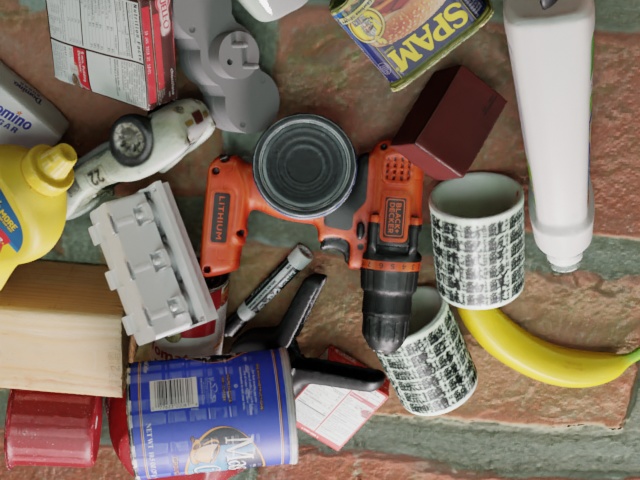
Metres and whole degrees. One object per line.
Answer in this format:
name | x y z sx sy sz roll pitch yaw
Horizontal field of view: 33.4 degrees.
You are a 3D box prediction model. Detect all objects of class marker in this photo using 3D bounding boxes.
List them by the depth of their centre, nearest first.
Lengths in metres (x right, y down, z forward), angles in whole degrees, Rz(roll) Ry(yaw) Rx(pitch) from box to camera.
marker | -0.052 0.050 0.993 0.020 0.020 0.121 37 115 -17

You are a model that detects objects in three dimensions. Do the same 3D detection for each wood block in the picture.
wood block | -0.275 0.076 0.977 0.206 0.091 0.090 5 119 0

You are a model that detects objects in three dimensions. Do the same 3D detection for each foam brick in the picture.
foam brick | 0.104 -0.094 0.865 0.053 0.051 0.078 35 79 -17

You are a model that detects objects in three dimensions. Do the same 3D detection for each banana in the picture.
banana | 0.205 0.097 1.002 0.197 0.037 0.070 19 102 -10

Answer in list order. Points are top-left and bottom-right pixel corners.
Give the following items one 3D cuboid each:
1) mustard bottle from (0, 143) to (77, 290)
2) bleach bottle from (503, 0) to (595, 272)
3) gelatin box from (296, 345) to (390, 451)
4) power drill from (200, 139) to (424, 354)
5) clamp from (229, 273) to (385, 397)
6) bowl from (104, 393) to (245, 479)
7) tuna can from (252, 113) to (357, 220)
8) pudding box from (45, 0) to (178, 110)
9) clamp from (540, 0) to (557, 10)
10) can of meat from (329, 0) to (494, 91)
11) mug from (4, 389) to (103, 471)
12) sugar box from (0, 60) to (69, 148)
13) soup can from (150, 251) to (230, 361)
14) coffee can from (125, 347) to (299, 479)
mustard bottle | -0.258 -0.021 0.858 0.192 0.058 0.096 -34 85 32
bleach bottle | 0.193 -0.085 0.871 0.068 0.102 0.251 -4 126 13
gelatin box | 0.014 0.154 1.044 0.073 0.030 0.089 33 115 -14
power drill | -0.006 0.001 0.912 0.187 0.057 0.184 4 92 0
clamp | -0.023 0.117 1.000 0.172 0.039 0.120 -37 85 34
bowl | -0.144 0.197 1.041 0.162 0.055 0.162 9 128 11
tuna can | -0.012 -0.059 0.863 0.086 0.034 0.086 0 90 0
pudding box | -0.164 -0.160 0.837 0.114 0.039 0.090 20 124 30
clamp | 0.121 -0.286 0.755 0.165 0.036 0.210 19 99 11
can of meat | 0.070 -0.182 0.835 0.102 0.057 0.084 -36 109 20
mug | -0.258 0.184 1.047 0.081 0.093 0.117 4 151 -5
sugar box | -0.307 -0.070 0.921 0.176 0.048 0.093 -41 110 19
soup can | -0.121 0.070 0.980 0.068 0.068 0.102 8 120 -2
coffee can | -0.094 0.151 0.932 0.140 0.103 0.103 -5 120 -6
